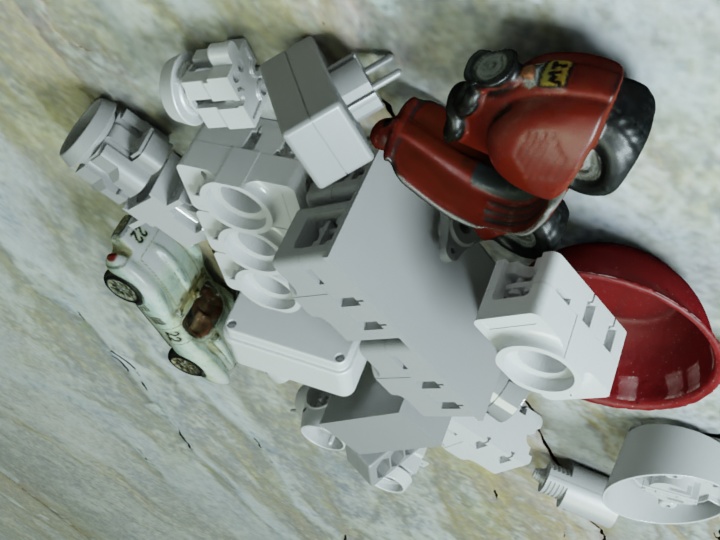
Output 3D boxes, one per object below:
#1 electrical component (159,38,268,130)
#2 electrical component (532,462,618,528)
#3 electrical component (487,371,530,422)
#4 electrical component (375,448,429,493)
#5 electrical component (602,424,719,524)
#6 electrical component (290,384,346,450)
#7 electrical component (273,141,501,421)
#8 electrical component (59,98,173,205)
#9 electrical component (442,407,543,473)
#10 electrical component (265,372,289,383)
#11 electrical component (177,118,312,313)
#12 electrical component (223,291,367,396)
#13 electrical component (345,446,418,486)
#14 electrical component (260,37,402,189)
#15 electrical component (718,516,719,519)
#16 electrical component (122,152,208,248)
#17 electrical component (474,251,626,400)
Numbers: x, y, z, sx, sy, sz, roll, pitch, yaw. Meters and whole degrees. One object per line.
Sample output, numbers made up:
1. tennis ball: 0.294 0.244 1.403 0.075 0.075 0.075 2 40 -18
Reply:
1. electrical component: -0.095 -0.119 0.696 0.055 0.048 0.066 -1 142 24
2. electrical component: 0.198 0.201 0.990 0.081 0.043 0.043 22 150 5
3. electrical component: 0.107 0.087 0.865 0.047 0.055 0.055 33 149 -7
4. electrical component: 0.035 0.188 1.071 0.066 0.055 0.048 29 149 -8
5. electrical component: 0.255 0.171 0.881 0.099 0.064 0.099 18 149 11
6. electrical component: -0.033 0.122 0.996 0.079 0.077 0.044 -7 138 42
7. electrical component: 0.030 0.010 0.748 0.060 0.105 0.186 -7 138 42
8. electrical component: -0.182 -0.089 0.792 0.057 0.058 0.078 36 149 -25
9. electrical component: 0.104 0.135 0.945 0.089 0.050 0.056 33 149 -14
10. electrical component: -0.074 0.065 0.960 0.047 0.055 0.055 41 146 -20
11. electrical component: -0.066 -0.037 0.785 0.089 0.061 0.150 13 148 19
12. electrical component: -0.047 0.047 0.887 0.113 0.078 0.057 16 152 14
13. electrical component: 0.011 0.153 1.033 0.077 0.066 0.047 43 159 28
14. electrical component: -0.010 -0.104 0.640 0.076 0.083 0.047 -29 131 8
15. electrical component: 0.324 0.192 0.890 0.044 0.044 0.065 25 154 -1
16. electrical component: -0.141 -0.052 0.836 0.064 0.042 0.081 36 148 -26
17. electrical component: 0.119 0.040 0.669 0.050 0.055 0.089 -11 135 44
